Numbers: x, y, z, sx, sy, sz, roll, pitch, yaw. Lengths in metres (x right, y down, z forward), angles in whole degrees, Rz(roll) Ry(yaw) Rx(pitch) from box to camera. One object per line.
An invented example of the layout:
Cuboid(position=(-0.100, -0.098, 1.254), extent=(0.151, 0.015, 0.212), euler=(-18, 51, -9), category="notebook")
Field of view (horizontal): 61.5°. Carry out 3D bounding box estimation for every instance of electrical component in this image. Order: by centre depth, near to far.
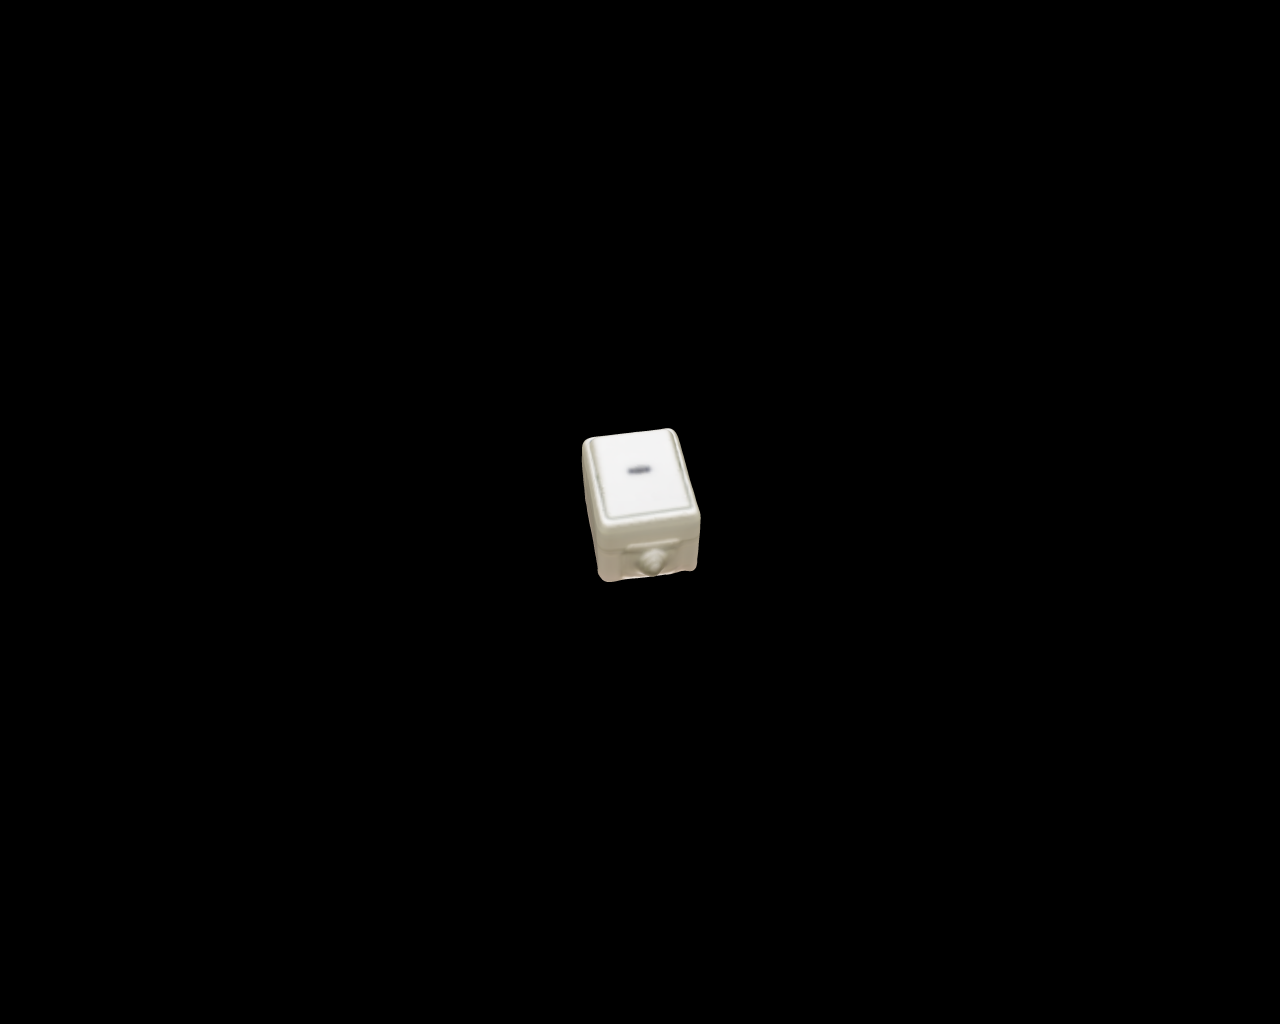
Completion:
Cuboid(position=(0.001, -0.003, 0.650), extent=(0.062, 0.096, 0.061), euler=(-7, -43, -7), category="electrical component")
